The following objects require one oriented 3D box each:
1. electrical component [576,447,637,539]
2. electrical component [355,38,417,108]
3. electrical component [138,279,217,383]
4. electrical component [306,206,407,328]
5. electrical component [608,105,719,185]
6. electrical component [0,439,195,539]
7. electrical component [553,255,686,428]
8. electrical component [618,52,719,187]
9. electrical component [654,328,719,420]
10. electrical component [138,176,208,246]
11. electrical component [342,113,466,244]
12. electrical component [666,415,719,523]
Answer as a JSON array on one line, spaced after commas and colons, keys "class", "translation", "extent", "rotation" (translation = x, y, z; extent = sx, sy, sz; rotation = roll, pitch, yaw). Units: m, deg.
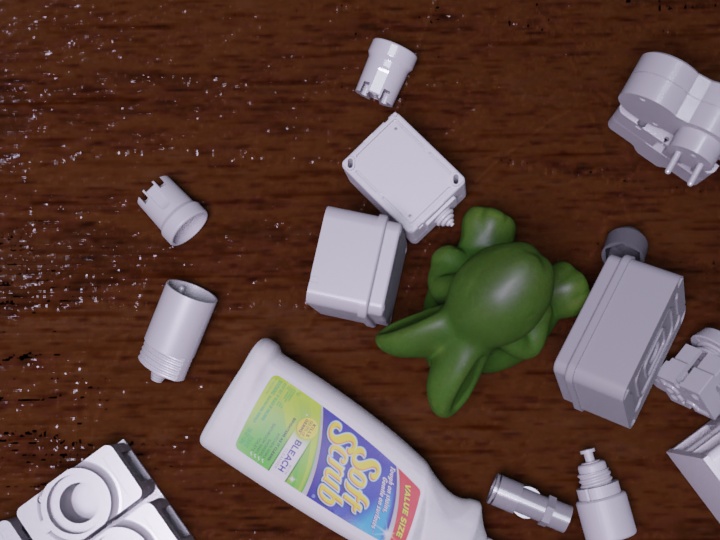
[{"class": "electrical component", "translation": [0.189, 0.179, 0.844], "extent": [0.040, 0.040, 0.078], "rotation": [-15, 83, 0]}, {"class": "electrical component", "translation": [0.021, -0.163, 0.892], "extent": [0.040, 0.040, 0.046], "rotation": [24, 91, 5]}, {"class": "electrical component", "translation": [-0.150, 0.053, 0.867], "extent": [0.043, 0.043, 0.081], "rotation": [24, 101, 5]}, {"class": "electrical component", "translation": [0.000, 0.000, 0.835], "extent": [0.057, 0.113, 0.078], "rotation": [12, 84, 6]}, {"class": "electrical component", "translation": [0.253, -0.115, 0.869], "extent": [0.089, 0.055, 0.050], "rotation": [36, 85, 6]}, {"class": "electrical component", "translation": [-0.238, 0.232, 0.842], "extent": [0.186, 0.060, 0.105], "rotation": [-37, 83, -2]}, {"class": "electrical component", "translation": [0.201, 0.054, 0.827], "extent": [0.057, 0.078, 0.113], "rotation": [21, 71, 28]}, {"class": "electrical component", "translation": [0.257, -0.099, 0.811], "extent": [0.138, 0.052, 0.073], "rotation": [30, 85, 5]}, {"class": "electrical component", "translation": [0.272, 0.079, 0.847], "extent": [0.055, 0.066, 0.048], "rotation": [-48, 126, -12]}, {"class": "electrical component", "translation": [-0.155, -0.049, 0.884], "extent": [0.040, 0.040, 0.046], "rotation": [-44, 78, -3]}, {"class": "electrical component", "translation": [0.041, -0.067, 0.865], "extent": [0.062, 0.061, 0.096], "rotation": [-44, 78, -2]}, {"class": "electrical component", "translation": [0.324, 0.197, 0.804], "extent": [0.060, 0.105, 0.186], "rotation": [-36, 83, -3]}]
